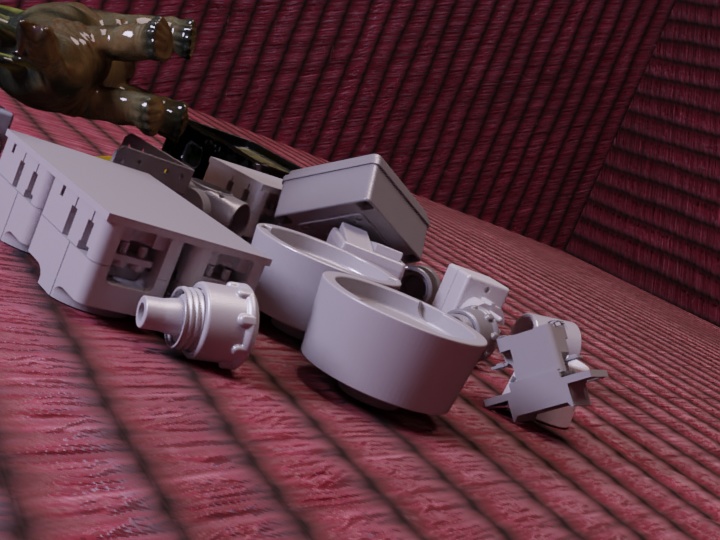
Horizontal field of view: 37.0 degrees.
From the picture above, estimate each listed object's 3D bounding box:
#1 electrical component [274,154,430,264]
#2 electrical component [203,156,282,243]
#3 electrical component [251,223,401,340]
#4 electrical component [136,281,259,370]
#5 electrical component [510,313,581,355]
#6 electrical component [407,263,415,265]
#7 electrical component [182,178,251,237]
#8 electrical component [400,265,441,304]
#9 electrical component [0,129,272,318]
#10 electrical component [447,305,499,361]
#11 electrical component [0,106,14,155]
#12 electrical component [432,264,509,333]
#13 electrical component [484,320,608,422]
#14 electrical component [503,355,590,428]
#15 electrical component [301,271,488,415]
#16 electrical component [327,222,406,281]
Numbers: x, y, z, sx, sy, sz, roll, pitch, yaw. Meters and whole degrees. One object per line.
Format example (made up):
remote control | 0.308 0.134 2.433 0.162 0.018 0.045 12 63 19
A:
electrical component | -0.006 -0.050 1.021 0.109 0.056 0.108 -8 -36 31
electrical component | -0.083 -0.057 1.099 0.089 0.061 0.150 29 10 41
electrical component | -0.032 0.016 0.747 0.108 0.060 0.108 22 8 -3
electrical component | -0.088 0.027 0.579 0.062 0.048 0.048 11 12 -28
electrical component | 0.169 0.069 0.993 0.047 0.055 0.055 16 9 -20
electrical component | 0.014 -0.023 1.178 0.095 0.053 0.059 18 9 -33
electrical component | -0.149 -0.056 0.970 0.077 0.044 0.079 25 8 15
electrical component | 0.054 0.017 1.048 0.045 0.045 0.055 24 8 13
electrical component | -0.151 -0.022 0.664 0.105 0.060 0.186 17 10 -38
electrical component | 0.082 0.053 0.888 0.048 0.048 0.062 28 16 35
electrical component | -0.316 -0.113 0.866 0.066 0.047 0.077 16 10 -41
electrical component | 0.102 0.040 0.946 0.047 0.065 0.077 19 9 -27
electrical component | 0.129 0.072 0.767 0.081 0.063 0.042 -20 -13 26
electrical component | 0.142 0.086 0.817 0.055 0.047 0.055 22 8 -3
electrical component | 0.016 0.050 0.653 0.108 0.060 0.108 22 8 -3
electrical component | 0.000 0.000 0.950 0.062 0.061 0.096 21 8 -11
